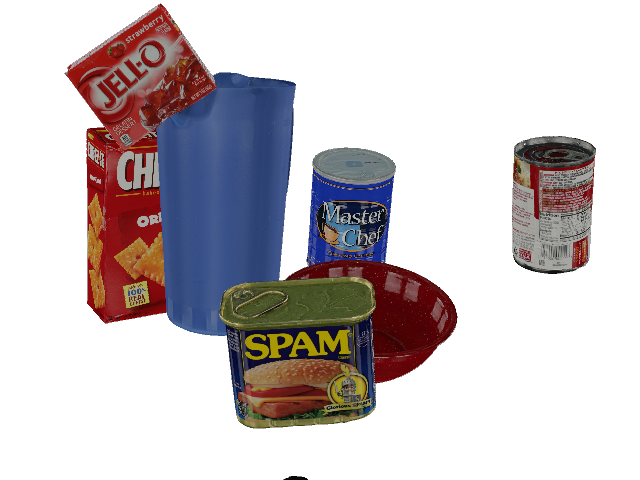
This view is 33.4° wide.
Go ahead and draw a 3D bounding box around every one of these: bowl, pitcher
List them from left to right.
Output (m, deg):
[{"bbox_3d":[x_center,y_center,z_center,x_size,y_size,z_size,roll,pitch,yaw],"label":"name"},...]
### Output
[{"bbox_3d":[-0.087,-0.040,1.031,0.149,0.243,0.145,-2,14,-15],"label":"pitcher"},{"bbox_3d":[0.039,0.079,0.954,0.162,0.055,0.162,4,28,-2],"label":"bowl"}]

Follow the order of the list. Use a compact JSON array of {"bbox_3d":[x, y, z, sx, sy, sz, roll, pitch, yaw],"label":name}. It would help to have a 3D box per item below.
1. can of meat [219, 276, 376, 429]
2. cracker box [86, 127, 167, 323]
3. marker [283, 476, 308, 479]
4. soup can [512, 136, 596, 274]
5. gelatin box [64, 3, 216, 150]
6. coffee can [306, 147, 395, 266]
[{"bbox_3d":[-0.013,0.076,0.715,0.102,0.084,0.057,-3,26,1],"label":"can of meat"},{"bbox_3d":[-0.181,-0.023,1.226,0.163,0.214,0.072,-8,25,-30],"label":"cracker box"},{"bbox_3d":[-0.032,0.128,0.420,0.020,0.020,0.121,0,19,26],"label":"marker"},{"bbox_3d":[0.200,-0.031,0.916,0.068,0.102,0.068,-3,24,1],"label":"soup can"},{"bbox_3d":[-0.135,-0.122,0.802,0.089,0.073,0.030,-33,20,5],"label":"gelatin box"},{"bbox_3d":[0.037,-0.033,1.340,0.103,0.140,0.103,3,27,-2],"label":"coffee can"}]
